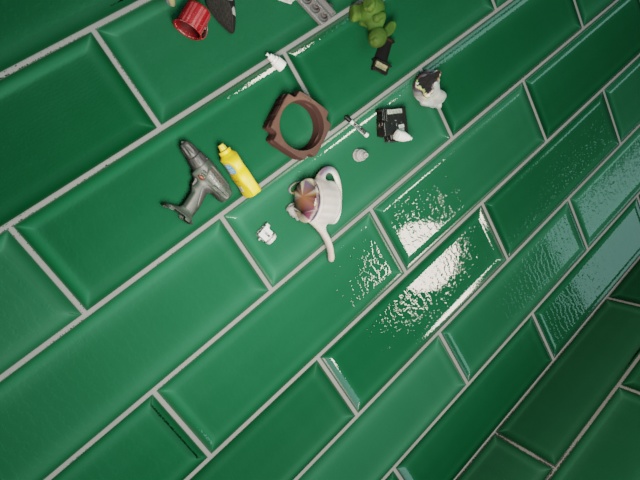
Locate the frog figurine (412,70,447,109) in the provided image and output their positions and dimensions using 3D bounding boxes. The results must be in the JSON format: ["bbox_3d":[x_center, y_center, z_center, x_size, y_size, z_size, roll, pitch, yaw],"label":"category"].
[{"bbox_3d":[0.437,-0.593,2.045,0.158,0.123,0.138,26,72,-65],"label":"frog figurine"}]

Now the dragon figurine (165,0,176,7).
[{"bbox_3d":[-0.469,-0.907,1.489,0.246,0.122,0.404,-44,116,-27],"label":"dragon figurine"}]

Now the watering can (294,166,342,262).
[{"bbox_3d":[0.006,-0.091,1.817,0.224,0.104,0.347,2,91,-53],"label":"watering can"}]
